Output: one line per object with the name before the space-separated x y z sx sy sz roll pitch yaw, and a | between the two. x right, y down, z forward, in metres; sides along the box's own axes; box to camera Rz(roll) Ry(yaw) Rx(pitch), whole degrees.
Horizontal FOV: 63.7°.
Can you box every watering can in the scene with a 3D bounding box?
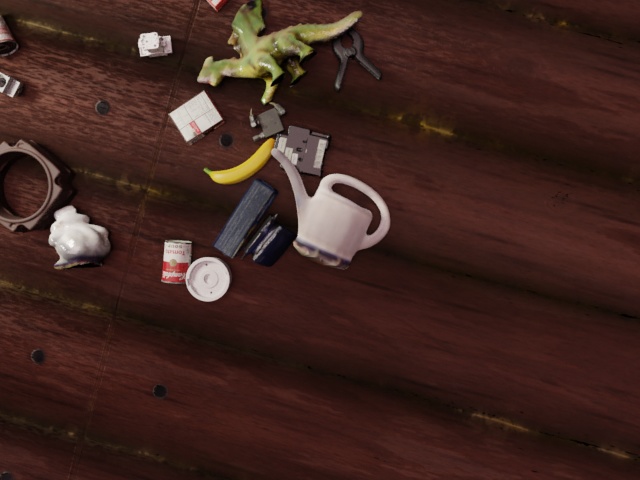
watering can | 0.004 -0.062 1.235 0.346 0.104 0.224 24 90 -17

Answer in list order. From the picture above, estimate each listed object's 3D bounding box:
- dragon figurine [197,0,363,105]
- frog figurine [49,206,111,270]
dragon figurine | -0.120 -0.493 1.259 0.410 0.121 0.244 -39 81 1
frog figurine | -0.595 -0.013 1.276 0.138 0.121 0.160 -6 81 -30
